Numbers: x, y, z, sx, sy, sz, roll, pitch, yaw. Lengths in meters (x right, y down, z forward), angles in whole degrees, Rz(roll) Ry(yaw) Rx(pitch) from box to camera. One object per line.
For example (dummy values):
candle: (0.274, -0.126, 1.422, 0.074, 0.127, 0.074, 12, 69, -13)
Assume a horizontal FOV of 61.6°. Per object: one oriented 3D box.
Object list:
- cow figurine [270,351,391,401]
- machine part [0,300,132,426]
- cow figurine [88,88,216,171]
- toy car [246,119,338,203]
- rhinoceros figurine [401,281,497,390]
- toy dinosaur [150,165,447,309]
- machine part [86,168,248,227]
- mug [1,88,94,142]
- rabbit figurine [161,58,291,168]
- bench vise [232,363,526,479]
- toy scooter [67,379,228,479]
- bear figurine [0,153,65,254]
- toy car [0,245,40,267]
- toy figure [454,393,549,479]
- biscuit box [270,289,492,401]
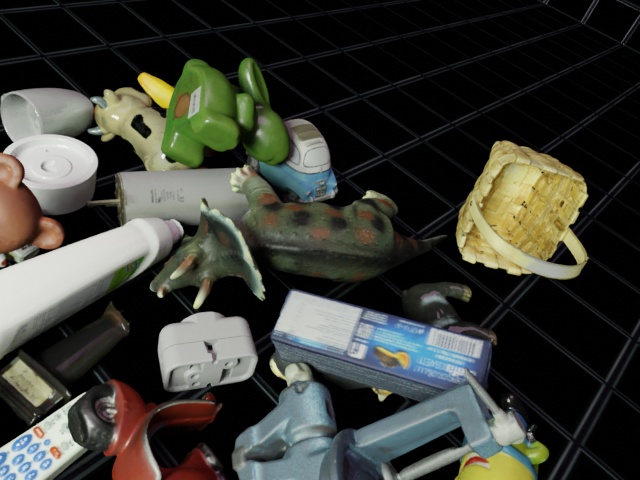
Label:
cow figurine: (0.033, 0.130, 0.586, 0.168, 0.068, 0.098, 16, 57, 20)
machine part: (-0.250, 0.117, 0.535, 0.084, 0.039, 0.139, 26, 43, 18)
cow figurine: (-0.254, -0.155, 0.789, 0.127, 0.085, 0.195, -15, 53, -41)
toy car: (-0.038, -0.130, 0.830, 0.109, 0.102, 0.162, -18, 52, -34)
rhinoceros figurine: (0.149, 0.128, 0.651, 0.112, 0.073, 0.190, 8, 43, -15)
toy dinosaur: (0.003, 0.003, 0.653, 0.405, 0.131, 0.192, 2, 28, -11)
machine part: (-0.178, -0.056, 0.713, 0.243, 0.079, 0.079, -5, 48, -27)
mug: (-0.390, -0.181, 0.769, 0.110, 0.080, 0.107, 27, 31, 19)
rabbit figurine: (-0.118, -0.162, 0.741, 0.170, 0.121, 0.159, 18, 56, -42)
bench vise: (0.045, 0.178, 0.444, 0.128, 0.241, 0.224, 47, 21, -31)
toy scooter: (-0.125, 0.196, 0.472, 0.135, 0.075, 0.184, -4, 52, -54)
bear figurine: (-0.365, 0.003, 0.512, 0.196, 0.120, 0.132, -12, 30, 9)
toy car: (-0.405, -0.037, 0.620, 0.202, 0.056, 0.073, 31, 43, 13)
toy figure: (0.180, 0.242, 0.539, 0.089, 0.082, 0.180, 28, 40, 11)
biscuit box: (0.058, 0.108, 0.522, 0.203, 0.062, 0.059, 13, 59, 17)
